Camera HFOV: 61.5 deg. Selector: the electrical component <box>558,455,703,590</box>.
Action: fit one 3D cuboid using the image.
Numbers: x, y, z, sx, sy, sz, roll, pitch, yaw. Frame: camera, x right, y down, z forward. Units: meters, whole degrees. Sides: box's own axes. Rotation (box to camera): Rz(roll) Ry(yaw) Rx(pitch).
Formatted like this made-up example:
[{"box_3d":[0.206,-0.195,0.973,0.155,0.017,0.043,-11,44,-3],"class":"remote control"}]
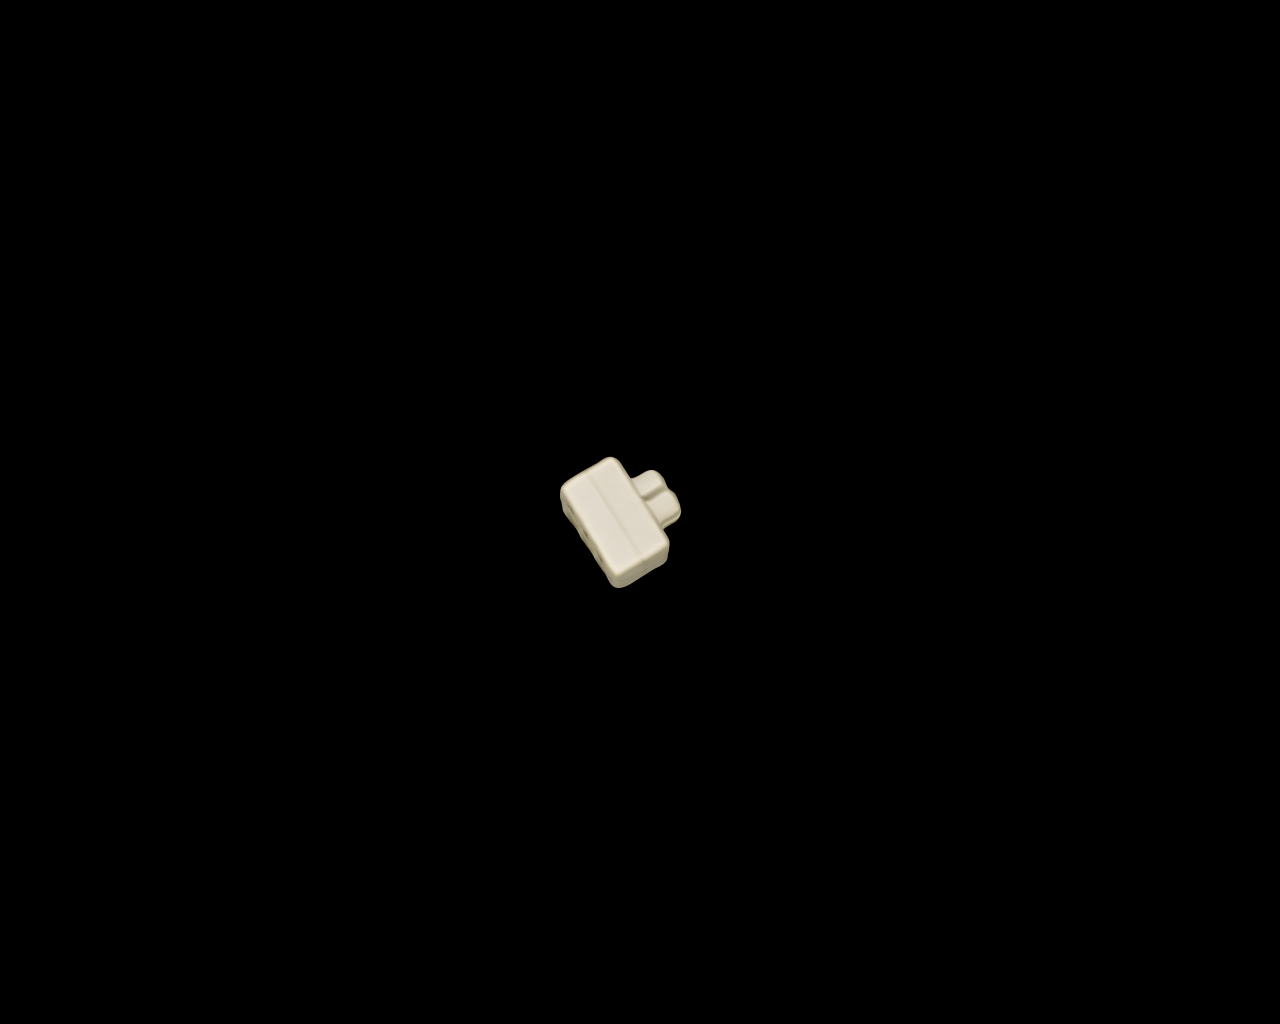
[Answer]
[{"box_3d":[0.001,-0.003,0.650,0.077,0.066,0.047,-31,-11,-7],"class":"electrical component"}]
